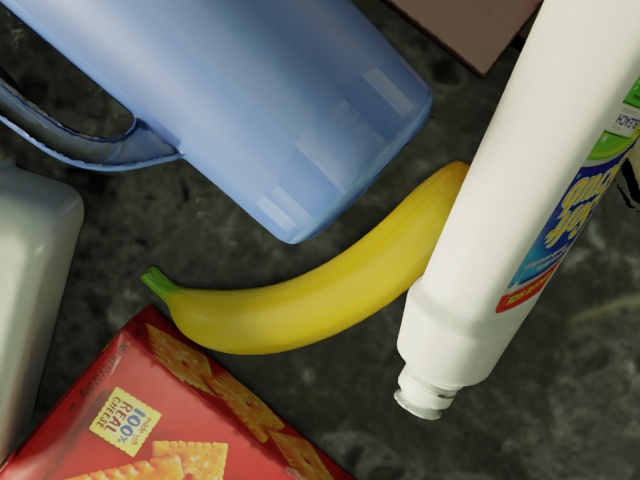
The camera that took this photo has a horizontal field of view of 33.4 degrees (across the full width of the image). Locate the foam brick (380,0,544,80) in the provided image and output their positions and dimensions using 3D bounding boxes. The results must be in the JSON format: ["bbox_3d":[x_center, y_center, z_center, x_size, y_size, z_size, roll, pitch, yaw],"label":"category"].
[{"bbox_3d":[0.068,-0.126,0.544,0.078,0.053,0.051,38,101,0],"label":"foam brick"}]

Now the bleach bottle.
[{"bbox_3d":[0.107,-0.021,0.543,0.068,0.102,0.251,33,109,25],"label":"bleach bottle"}]

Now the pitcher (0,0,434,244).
[{"bbox_3d":[-0.071,-0.107,0.525,0.243,0.144,0.149,44,126,-5],"label":"pitcher"}]

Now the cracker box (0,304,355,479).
[{"bbox_3d":[-0.073,0.168,0.598,0.213,0.072,0.164,41,101,-2],"label":"cracker box"}]

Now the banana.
[{"bbox_3d":[-0.001,0.019,0.584,0.198,0.037,0.069,-19,93,9],"label":"banana"}]
